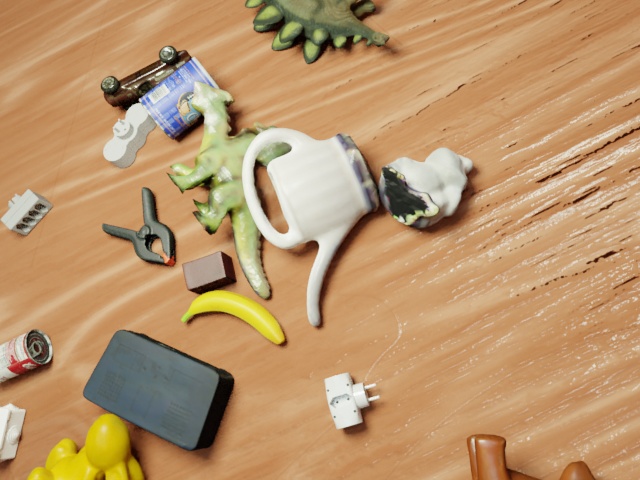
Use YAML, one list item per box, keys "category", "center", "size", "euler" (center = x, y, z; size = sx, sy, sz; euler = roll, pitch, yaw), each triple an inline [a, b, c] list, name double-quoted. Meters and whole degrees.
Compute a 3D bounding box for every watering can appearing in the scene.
- category: "watering can"
  center: [0.003, -0.045, 0.902]
  size: [0.225, 0.103, 0.348]
  euler: [-23, 87, -4]

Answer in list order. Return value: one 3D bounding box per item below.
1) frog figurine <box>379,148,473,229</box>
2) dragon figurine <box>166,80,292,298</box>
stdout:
- category: "frog figurine"
  center: [0.185, -0.098, 0.894]
  size: [0.139, 0.120, 0.162]
  euler: [30, 45, 28]
- category: "dragon figurine"
  center: [-0.134, -0.120, 0.963]
  size: [0.244, 0.121, 0.412]
  euler: [-37, 84, -8]
